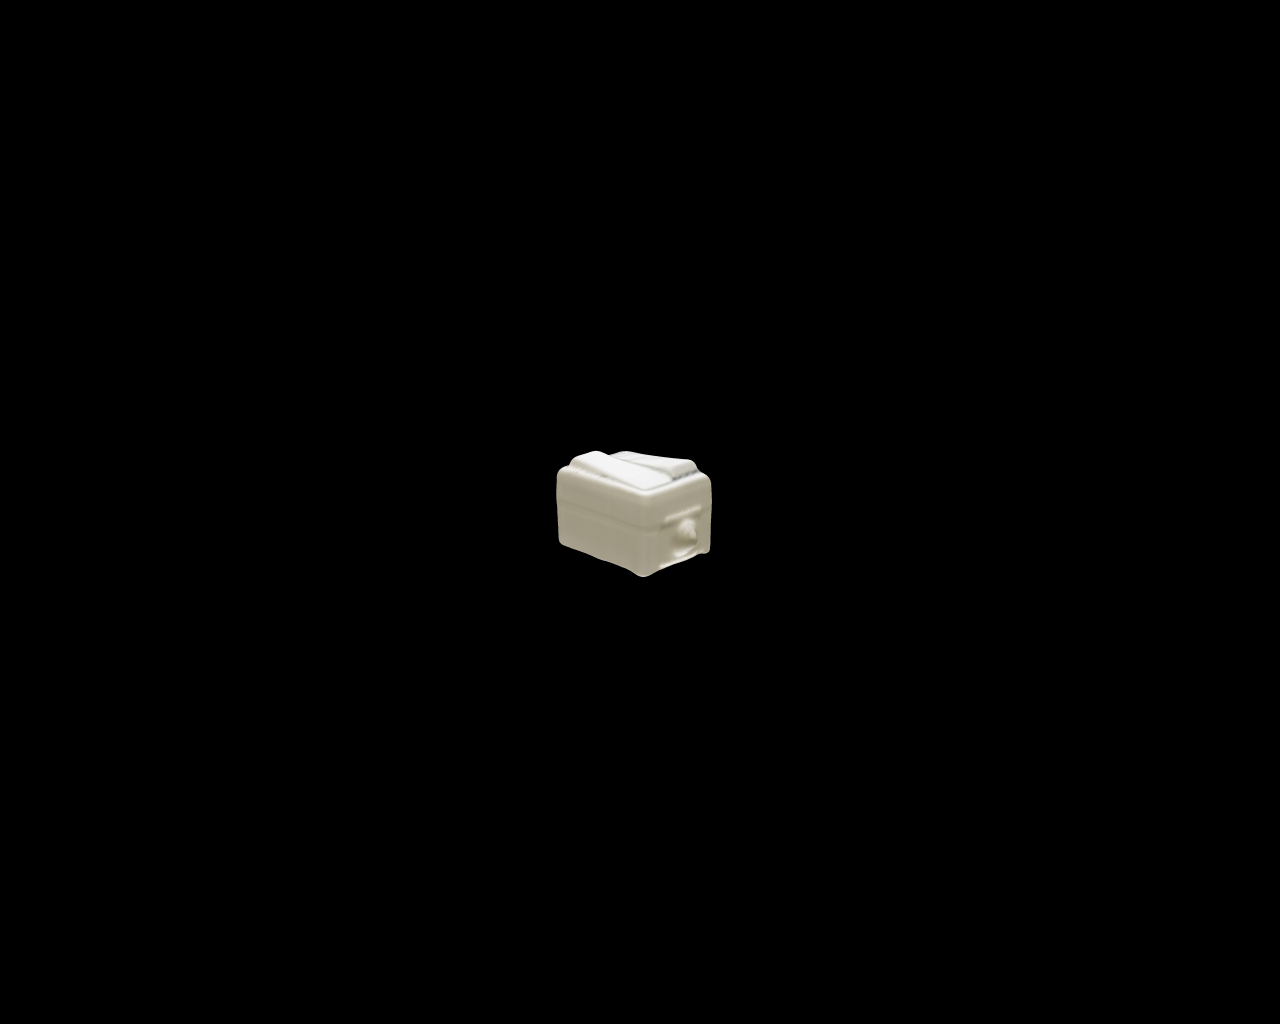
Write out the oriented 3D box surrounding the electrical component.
[{"bbox_3d":[0.001,-0.003,0.650,0.062,0.061,0.096,-18,26,-41],"label":"electrical component"}]
